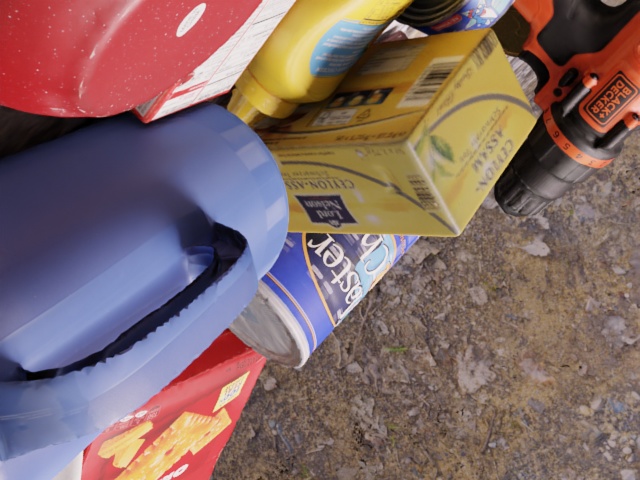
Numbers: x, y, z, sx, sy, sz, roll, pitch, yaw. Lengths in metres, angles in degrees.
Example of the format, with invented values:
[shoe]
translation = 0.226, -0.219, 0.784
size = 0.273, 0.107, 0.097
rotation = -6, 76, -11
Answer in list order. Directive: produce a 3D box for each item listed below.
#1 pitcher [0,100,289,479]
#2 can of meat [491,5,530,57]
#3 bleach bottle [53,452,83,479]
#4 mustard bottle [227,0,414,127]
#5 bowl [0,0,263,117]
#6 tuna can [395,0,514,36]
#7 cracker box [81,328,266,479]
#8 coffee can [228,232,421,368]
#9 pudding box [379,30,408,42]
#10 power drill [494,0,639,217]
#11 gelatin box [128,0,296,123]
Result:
[pitcher]
translation = -0.105, 0.020, 0.462
size = 0.242, 0.149, 0.145
rotation = -40, 165, -53
[can of meat]
translation = 0.129, -0.180, 0.723
size = 0.058, 0.102, 0.083
rotation = -48, 174, 34
[bleach bottle]
translation = -0.238, 0.182, 0.657
size = 0.251, 0.068, 0.102
rotation = -41, -142, 33
[mustard bottle]
translation = 0.014, -0.127, 0.547
size = 0.192, 0.058, 0.096
rotation = -46, 173, 29
[bowl]
translation = -0.060, -0.091, 0.348
size = 0.162, 0.055, 0.162
rotation = -41, 175, -5
[tuna can]
translation = 0.073, -0.154, 0.589
size = 0.033, 0.086, 0.086
rotation = 15, 131, -42
[cracker box]
translation = -0.138, 0.151, 0.758
size = 0.163, 0.072, 0.214
rotation = -19, 142, -49
[coffee can]
translation = -0.005, 0.001, 0.712
size = 0.140, 0.103, 0.103
rotation = -46, 176, -23
[pudding box]
translation = 0.023, -0.109, 0.838
size = 0.113, 0.039, 0.090
rotation = -36, 173, -41
[power drill]
translation = 0.123, -0.124, 0.661
size = 0.057, 0.187, 0.185
rotation = -38, 172, -50
[gelatin box]
translation = -0.049, -0.099, 0.487
size = 0.089, 0.030, 0.073
rotation = -46, 174, 34
